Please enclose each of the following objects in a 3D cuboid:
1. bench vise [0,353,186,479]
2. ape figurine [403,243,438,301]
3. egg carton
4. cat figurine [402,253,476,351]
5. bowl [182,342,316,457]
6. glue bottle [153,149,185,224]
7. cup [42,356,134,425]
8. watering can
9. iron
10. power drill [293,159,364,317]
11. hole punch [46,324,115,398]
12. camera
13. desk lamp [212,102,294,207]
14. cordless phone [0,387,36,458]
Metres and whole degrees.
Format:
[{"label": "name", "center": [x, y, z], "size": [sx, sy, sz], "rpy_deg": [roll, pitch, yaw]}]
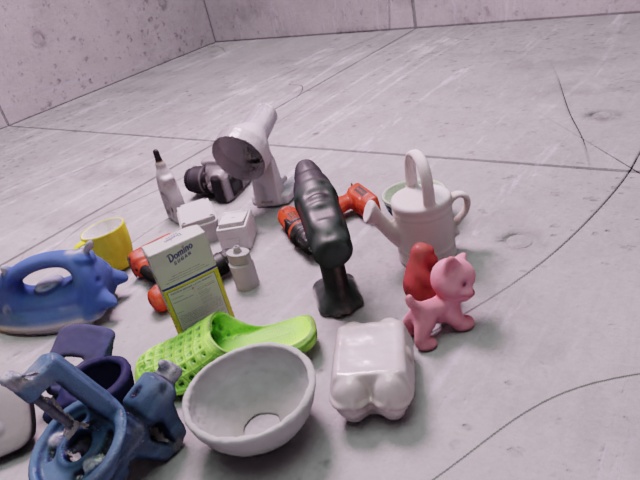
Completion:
[{"label": "bench vise", "center": [-0.261, 0.194, 0.657], "size": [0.121, 0.220, 0.207], "rpy_deg": [0, 32, 21]}, {"label": "ape figurine", "center": [0.161, 0.046, 0.878], "size": [0.076, 0.092, 0.077], "rpy_deg": [-15, 29, -4]}, {"label": "egg carton", "center": [0.068, 0.163, 0.734], "size": [0.107, 0.069, 0.150], "rpy_deg": [-7, 30, 9]}, {"label": "cat figurine", "center": [0.170, 0.074, 0.800], "size": [0.128, 0.118, 0.067], "rpy_deg": [-25, 31, -20]}, {"label": "bowl", "center": [-0.079, 0.208, 0.709], "size": [0.167, 0.075, 0.167], "rpy_deg": [-10, 29, 6]}, {"label": "glue bottle", "center": [-0.341, -0.123, 1.286], "size": [0.037, 0.173, 0.077], "rpy_deg": [-29, 33, -26]}, {"label": "cup", "center": [-0.289, 0.222, 0.747], "size": [0.118, 0.095, 0.091], "rpy_deg": [-34, 35, -32]}, {"label": "watering can", "center": [0.161, -0.053, 0.945], "size": [0.173, 0.194, 0.100], "rpy_deg": [-26, 32, -22]}, {"label": "iron", "center": [-0.488, 0.082, 1.020], "size": [0.258, 0.142, 0.118], "rpy_deg": [-11, 29, 3]}, {"label": "power drill", "center": [0.008, 0.003, 0.894], "size": [0.075, 0.209, 0.229], "rpy_deg": [-15, 29, -4]}, {"label": "hole punch", "center": [-0.349, 0.185, 0.838], "size": [0.108, 0.091, 0.101], "rpy_deg": [-1, 31, 20]}, {"label": "camera", "center": [-0.255, -0.165, 1.399], "size": [0.136, 0.101, 0.143], "rpy_deg": [1, 32, 23]}, {"label": "desk lamp", "center": [-0.131, -0.180, 1.262], "size": [0.117, 0.214, 0.203], "rpy_deg": [2, 32, 24]}, {"label": "cordless phone", "center": [-0.473, 0.208, 0.750], "size": [0.148, 0.185, 0.094], "rpy_deg": [-20, 30, -12]}]
